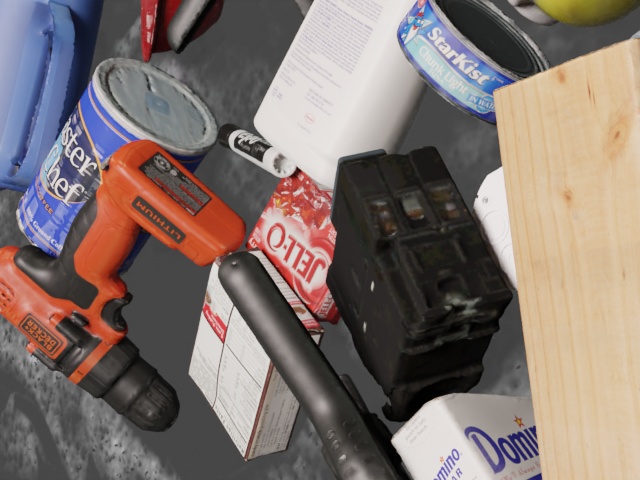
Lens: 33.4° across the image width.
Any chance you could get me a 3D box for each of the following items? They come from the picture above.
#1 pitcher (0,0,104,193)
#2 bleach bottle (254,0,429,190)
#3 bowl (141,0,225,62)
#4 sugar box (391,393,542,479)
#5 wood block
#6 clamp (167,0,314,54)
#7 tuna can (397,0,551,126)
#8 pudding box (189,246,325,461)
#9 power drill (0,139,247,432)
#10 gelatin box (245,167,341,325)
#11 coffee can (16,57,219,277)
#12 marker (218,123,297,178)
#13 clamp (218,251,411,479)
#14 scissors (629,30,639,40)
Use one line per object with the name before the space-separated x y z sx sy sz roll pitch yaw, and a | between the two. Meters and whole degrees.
pitcher | -0.255 -0.160 0.927 0.149 0.145 0.243 15 92 11
bleach bottle | 0.052 -0.157 0.649 0.103 0.067 0.251 43 112 42
bowl | -0.100 -0.211 0.794 0.162 0.055 0.162 -178 90 -76
sugar box | 0.115 0.153 0.509 0.048 0.093 0.176 -50 52 28
wood block | 0.147 0.026 0.464 0.090 0.090 0.206 -13 83 60
clamp | -0.051 -0.199 0.710 0.039 0.120 0.171 -85 -11 -78
tuna can | 0.085 -0.103 0.587 0.034 0.085 0.086 -50 51 30
pudding box | -0.045 0.076 0.710 0.090 0.039 0.114 49 138 38
power drill | -0.137 0.035 0.765 0.184 0.057 0.188 41 117 -6
gelatin box | -0.005 0.001 0.704 0.089 0.030 0.073 49 119 40
coffee can | -0.157 -0.053 0.820 0.140 0.102 0.103 -52 51 28
marker | -0.046 -0.064 0.743 0.121 0.020 0.020 33 108 63
clamp | 0.024 0.114 0.577 0.036 0.164 0.210 -35 56 1
scissors | 0.213 -0.063 0.464 0.202 0.016 0.096 40 152 44
